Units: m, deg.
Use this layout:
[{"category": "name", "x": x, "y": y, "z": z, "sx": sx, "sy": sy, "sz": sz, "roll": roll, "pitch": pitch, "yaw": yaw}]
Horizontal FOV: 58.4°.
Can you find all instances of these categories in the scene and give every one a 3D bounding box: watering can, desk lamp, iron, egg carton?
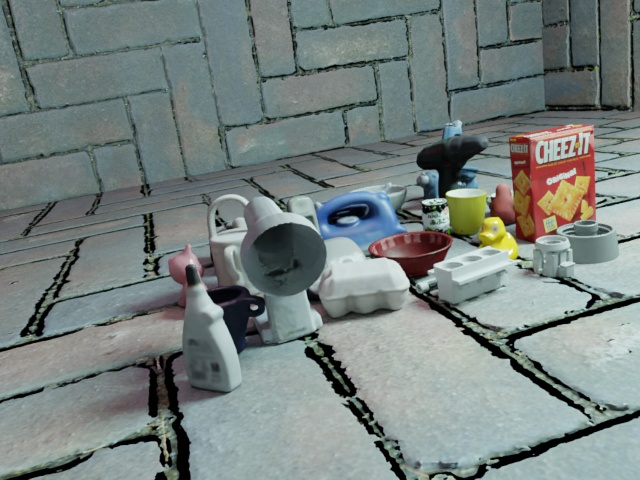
[{"category": "watering can", "x": -0.165, "y": 0.005, "z": 1.117, "sx": 0.101, "sy": 0.194, "sz": 0.172, "roll": -14, "pitch": 16, "yaw": -18}, {"category": "desk lamp", "x": -0.065, "y": 0.046, "z": 0.876, "sx": 0.118, "sy": 0.214, "sz": 0.202, "roll": -13, "pitch": 16, "yaw": -15}, {"category": "iron", "x": 0.054, "y": -0.038, "z": 1.255, "sx": 0.258, "sy": 0.141, "sz": 0.118, "roll": -11, "pitch": 15, "yaw": -8}, {"category": "egg carton", "x": 0.072, "y": 0.078, "z": 0.958, "sx": 0.150, "sy": 0.069, "sz": 0.107, "roll": -8, "pitch": 15, "yaw": 1}]

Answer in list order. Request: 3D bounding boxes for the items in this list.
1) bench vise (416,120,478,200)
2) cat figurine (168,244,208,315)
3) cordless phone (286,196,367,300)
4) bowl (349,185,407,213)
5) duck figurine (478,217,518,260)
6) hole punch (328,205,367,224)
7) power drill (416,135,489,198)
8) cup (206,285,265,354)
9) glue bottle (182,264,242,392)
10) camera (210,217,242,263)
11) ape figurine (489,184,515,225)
[{"category": "bench vise", "x": 0.351, "y": -0.205, "z": 1.551, "sx": 0.121, "sy": 0.220, "sz": 0.208, "roll": 3, "pitch": 19, "yaw": 37}, {"category": "cat figurine", "x": -0.243, "y": 0.069, "z": 1.073, "sx": 0.067, "sy": 0.118, "sz": 0.127, "roll": -15, "pitch": 17, "yaw": -23}, {"category": "cordless phone", "x": 0.010, "y": 0.004, "z": 1.043, "sx": 0.148, "sy": 0.185, "sz": 0.093, "roll": -19, "pitch": 19, "yaw": -34}, {"category": "bowl", "x": 0.154, "y": -0.096, "z": 1.539, "sx": 0.167, "sy": 0.075, "sz": 0.167, "roll": -8, "pitch": 15, "yaw": 2}, {"category": "duck figurine", "x": 0.329, "y": -0.002, "z": 1.077, "sx": 0.105, "sy": 0.086, "sz": 0.077, "roll": -22, "pitch": 20, "yaw": -41}, {"category": "hole punch", "x": 0.059, "y": -0.052, "z": 1.398, "sx": 0.109, "sy": 0.091, "sz": 0.101, "roll": -12, "pitch": 16, "yaw": -11}, {"category": "power drill", "x": 0.327, "y": -0.152, "z": 1.391, "sx": 0.076, "sy": 0.208, "sz": 0.228, "roll": -17, "pitch": 17, "yaw": -28}, {"category": "cup", "x": -0.129, "y": 0.124, "z": 0.852, "sx": 0.117, "sy": 0.095, "sz": 0.092, "roll": -3, "pitch": 16, "yaw": 19}, {"category": "glue bottle", "x": -0.152, "y": 0.114, "z": 0.753, "sx": 0.077, "sy": 0.173, "sz": 0.037, "roll": 0, "pitch": 18, "yaw": 30}, {"category": "camera", "x": -0.202, "y": 0.008, "z": 1.304, "sx": 0.142, "sy": 0.101, "sz": 0.137, "roll": -1, "pitch": 17, "yaw": 27}, {"category": "ape figurine", "x": 0.425, "y": -0.085, "z": 1.316, "sx": 0.077, "sy": 0.092, "sz": 0.076, "roll": 6, "pitch": 21, "yaw": 42}]
